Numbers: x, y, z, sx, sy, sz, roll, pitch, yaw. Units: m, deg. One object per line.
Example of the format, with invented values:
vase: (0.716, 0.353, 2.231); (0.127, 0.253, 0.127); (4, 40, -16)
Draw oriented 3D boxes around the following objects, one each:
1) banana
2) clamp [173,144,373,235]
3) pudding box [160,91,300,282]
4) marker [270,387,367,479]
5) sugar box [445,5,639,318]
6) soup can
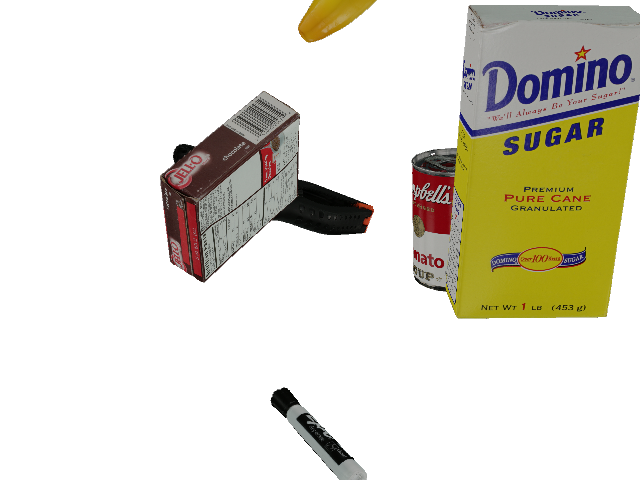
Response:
banana: (0.043, -0.223, 0.794); (0.070, 0.197, 0.037); (-9, -42, 40)
clamp: (-0.039, -0.037, 1.069); (0.209, 0.036, 0.165); (14, 20, -20)
pudding box: (-0.062, -0.038, 0.756); (0.039, 0.090, 0.113); (34, 56, 22)
marker: (-0.004, 0.153, 0.836); (0.020, 0.020, 0.121); (0, 26, -35)
sugar box: (0.125, -0.042, 0.604); (0.093, 0.176, 0.048); (-1, 26, -4)
soup can: (0.108, -0.017, 0.870); (0.068, 0.102, 0.068); (-2, 21, 1)
